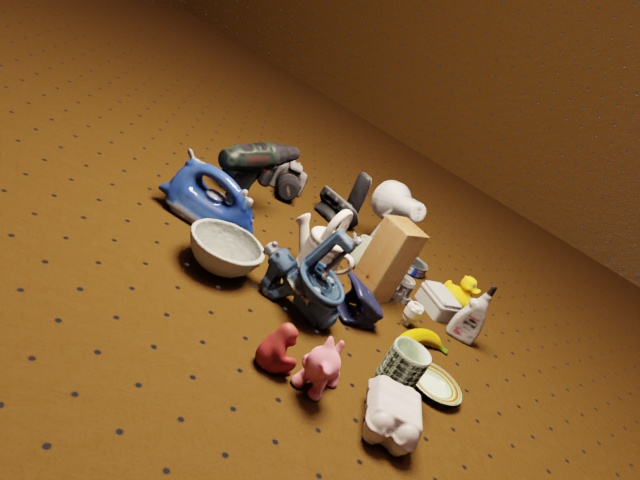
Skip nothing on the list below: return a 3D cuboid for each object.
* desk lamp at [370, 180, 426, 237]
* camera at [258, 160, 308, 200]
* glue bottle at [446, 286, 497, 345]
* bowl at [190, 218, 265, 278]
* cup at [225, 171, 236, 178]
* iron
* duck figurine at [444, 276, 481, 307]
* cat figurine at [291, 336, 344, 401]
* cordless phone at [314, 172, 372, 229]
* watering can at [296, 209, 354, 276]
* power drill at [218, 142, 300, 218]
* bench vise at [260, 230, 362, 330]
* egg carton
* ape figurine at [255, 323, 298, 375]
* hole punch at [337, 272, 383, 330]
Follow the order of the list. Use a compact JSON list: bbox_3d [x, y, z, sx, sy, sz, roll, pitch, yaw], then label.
[{"bbox_3d":[0.216,-0.047,1.667,0.118,0.213,0.202,15,27,-30],"label":"desk lamp"},{"bbox_3d":[-0.106,-0.186,1.731,0.143,0.100,0.136,23,24,-13],"label":"camera"},{"bbox_3d":[0.395,0.183,1.450,0.078,0.173,0.037,27,23,-4],"label":"glue bottle"},{"bbox_3d":[-0.205,0.029,1.212,0.168,0.074,0.167,24,24,-11],"label":"bowl"},{"bbox_3d":[-0.231,-0.185,1.596,0.091,0.095,0.118,36,24,15],"label":"cup"},{"bbox_3d":[-0.240,-0.099,1.349,0.258,0.141,0.119,31,23,6],"label":"iron"},{"bbox_3d":[0.417,0.142,1.671,0.104,0.086,0.078,32,23,8],"label":"duck figurine"},{"bbox_3d":[0.009,0.218,1.013,0.067,0.117,0.128,35,24,15],"label":"cat figurine"},{"bbox_3d":[0.080,-0.140,1.739,0.147,0.185,0.094,41,26,26],"label":"cordless phone"},{"bbox_3d":[0.011,0.005,1.354,0.173,0.194,0.101,29,23,0],"label":"watering can"},{"bbox_3d":[-0.173,-0.160,1.465,0.230,0.208,0.075,0,36,-49],"label":"power drill"},{"bbox_3d":[-0.020,0.056,1.182,0.207,0.219,0.121,27,23,-4],"label":"bench vise"},{"bbox_3d":[0.128,0.310,1.020,0.107,0.069,0.150,27,23,-5],"label":"egg carton"},{"bbox_3d":[-0.069,0.188,1.018,0.076,0.092,0.077,18,25,-23],"label":"ape figurine"},{"bbox_3d":[0.097,0.137,1.311,0.101,0.091,0.108,17,26,-25],"label":"hole punch"}]
